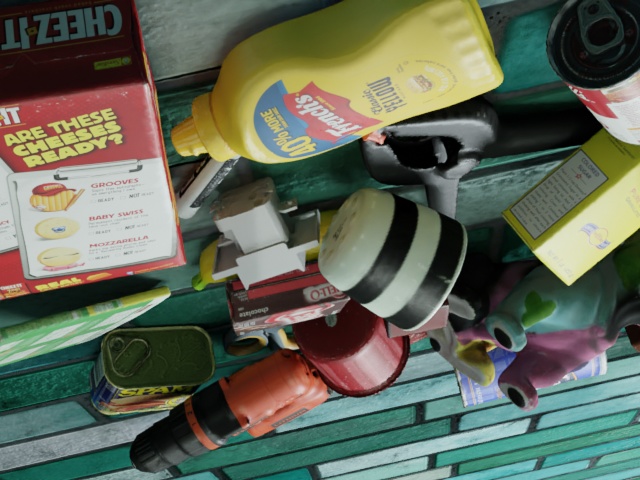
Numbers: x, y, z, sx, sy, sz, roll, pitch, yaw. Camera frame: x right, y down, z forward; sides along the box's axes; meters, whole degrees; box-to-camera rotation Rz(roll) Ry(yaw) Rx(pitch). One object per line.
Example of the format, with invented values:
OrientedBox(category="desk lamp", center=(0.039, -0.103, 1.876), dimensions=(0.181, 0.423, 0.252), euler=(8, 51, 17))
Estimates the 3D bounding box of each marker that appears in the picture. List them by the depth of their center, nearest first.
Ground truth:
OrientedBox(category="marker", center=(-0.067, -0.051, 0.704), dimensions=(0.020, 0.020, 0.121), euler=(4, 150, -32))

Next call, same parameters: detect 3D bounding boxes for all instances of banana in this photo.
OrientedBox(category="banana", center=(-0.010, 0.000, 0.823), dimensions=(0.198, 0.037, 0.069), euler=(-12, 174, 2))

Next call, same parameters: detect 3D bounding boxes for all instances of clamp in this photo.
OrientedBox(category="clamp", center=(0.102, -0.067, 0.729), dimensions=(0.165, 0.036, 0.209), euler=(-29, 154, 27))

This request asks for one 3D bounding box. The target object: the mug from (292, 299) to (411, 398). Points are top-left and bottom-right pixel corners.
OrientedBox(category="mug", center=(0.034, 0.076, 0.950), dimensions=(0.117, 0.093, 0.081), euler=(-45, 147, -4))

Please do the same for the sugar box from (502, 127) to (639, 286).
OrientedBox(category="sugar box", center=(0.220, -0.048, 0.751), dimensions=(0.176, 0.048, 0.093), euler=(-39, 149, 13))

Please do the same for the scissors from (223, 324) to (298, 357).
OrientedBox(category="scissors", center=(-0.064, 0.069, 0.960), dimensions=(0.096, 0.016, 0.201), euler=(-18, 154, 12))

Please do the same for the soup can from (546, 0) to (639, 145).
OrientedBox(category="soup can", center=(0.188, -0.105, 0.653), dimensions=(0.069, 0.068, 0.102), euler=(-25, 153, 24))

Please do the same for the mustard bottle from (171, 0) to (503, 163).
OrientedBox(category="mustard bottle", center=(0.002, -0.090, 0.610), dimensions=(0.192, 0.058, 0.096), euler=(-20, 152, 15))

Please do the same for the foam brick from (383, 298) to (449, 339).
OrientedBox(category="foam brick", center=(0.071, 0.033, 0.876), dimensions=(0.053, 0.078, 0.051), euler=(-11, 157, 0))

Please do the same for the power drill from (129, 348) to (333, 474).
OrientedBox(category="power drill", center=(-0.074, 0.162, 1.019), dimensions=(0.184, 0.057, 0.187), euler=(-29, 171, 11))

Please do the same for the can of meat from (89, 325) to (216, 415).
OrientedBox(category="can of meat", center=(-0.157, 0.121, 0.979), dimensions=(0.102, 0.057, 0.084), euler=(-1, 155, -24))

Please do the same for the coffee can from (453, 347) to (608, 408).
OrientedBox(category="coffee can", center=(0.195, 0.097, 1.036), dimensions=(0.140, 0.103, 0.103), euler=(-15, 155, 5))

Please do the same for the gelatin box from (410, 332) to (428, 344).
OrientedBox(category="gelatin box", center=(0.053, 0.090, 1.041), dimensions=(0.089, 0.030, 0.073), euler=(-26, 152, 26))

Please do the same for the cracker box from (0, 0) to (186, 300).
OrientedBox(category="cracker box", center=(-0.170, -0.043, 0.614), dimensions=(0.164, 0.072, 0.214), euler=(-11, 154, -6))

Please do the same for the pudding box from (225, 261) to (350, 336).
OrientedBox(category="pudding box", center=(-0.027, 0.046, 0.838), dimensions=(0.090, 0.039, 0.113), euler=(-12, 174, -4))
